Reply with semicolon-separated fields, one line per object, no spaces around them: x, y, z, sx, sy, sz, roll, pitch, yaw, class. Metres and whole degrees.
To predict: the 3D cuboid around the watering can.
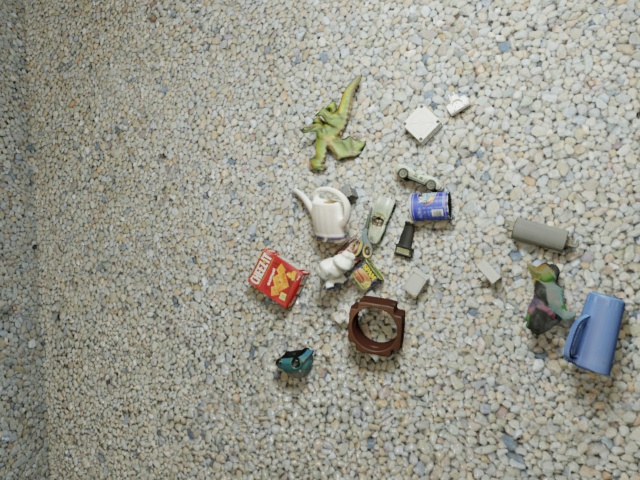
0.006;-0.103;2.042;0.349;0.105;0.222;12;109;51;watering can

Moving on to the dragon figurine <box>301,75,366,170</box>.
0.085;-0.440;2.073;0.406;0.123;0.243;-42;88;16;dragon figurine

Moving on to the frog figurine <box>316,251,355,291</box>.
0.061;0.095;1.943;0.125;0.137;0.156;-119;35;-47;frog figurine
